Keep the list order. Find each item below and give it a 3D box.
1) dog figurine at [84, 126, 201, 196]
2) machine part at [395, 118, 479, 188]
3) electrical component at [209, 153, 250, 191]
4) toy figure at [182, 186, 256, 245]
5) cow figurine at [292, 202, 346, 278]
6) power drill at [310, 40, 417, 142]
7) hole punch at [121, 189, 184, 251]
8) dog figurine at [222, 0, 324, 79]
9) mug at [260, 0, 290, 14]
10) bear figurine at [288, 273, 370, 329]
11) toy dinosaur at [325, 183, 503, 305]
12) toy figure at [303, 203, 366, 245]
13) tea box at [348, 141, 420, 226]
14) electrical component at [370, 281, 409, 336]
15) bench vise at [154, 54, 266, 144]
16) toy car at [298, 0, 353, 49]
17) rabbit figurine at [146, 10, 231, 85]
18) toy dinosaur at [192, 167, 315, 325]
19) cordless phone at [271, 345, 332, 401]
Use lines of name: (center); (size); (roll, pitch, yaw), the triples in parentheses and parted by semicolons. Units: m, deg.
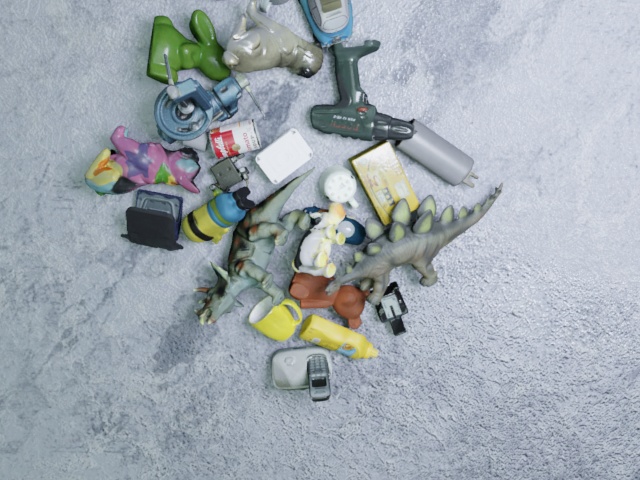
dog figurine: (-0.369, -0.143, 1.171); (0.219, 0.108, 0.191); (33, 84, -13)
machine part: (0.257, -0.197, 1.210); (0.243, 0.079, 0.079); (32, 99, -8)
electrical component: (-0.205, -0.144, 1.213); (0.102, 0.045, 0.078); (-23, 104, 3)
toy figure: (-0.230, -0.057, 1.190); (0.180, 0.082, 0.089); (-29, 146, 33)
cow figurine: (-0.001, -0.004, 1.172); (0.068, 0.098, 0.167); (43, 56, -44)
power drill: (0.094, -0.317, 1.157); (0.232, 0.086, 0.207); (2, 105, 15)
hole punch: (-0.372, -0.046, 1.216); (0.142, 0.092, 0.115); (10, 132, -7)
dog figurine: (-0.091, -0.374, 1.102); (0.190, 0.121, 0.172); (27, 66, -12)
mug: (-0.097, -0.525, 1.102); (0.081, 0.107, 0.109); (32, 97, -8)
bear figurine: (0.028, 0.122, 1.246); (0.196, 0.132, 0.120); (25, 72, -2)
toy dinosaur: (0.215, 0.007, 1.201); (0.471, 0.105, 0.198); (-23, 128, -16)
toy figure: (0.032, -0.038, 1.246); (0.154, 0.057, 0.064); (24, 61, -6)
tea box: (0.146, -0.131, 1.223); (0.098, 0.068, 0.169); (-27, 102, 2)
electrical component: (0.175, 0.168, 1.302); (0.075, 0.048, 0.119); (-24, 103, 3)
bench vise: (-0.241, -0.276, 1.074); (0.224, 0.240, 0.128); (-22, 89, 1)
toy car: (0.014, -0.490, 1.119); (0.109, 0.103, 0.161); (-15, 101, 1)
rabbit figurine: (-0.271, -0.395, 1.137); (0.170, 0.121, 0.159); (7, 96, -23)
toy dinosaur: (-0.146, 0.010, 1.213); (0.192, 0.131, 0.404); (20, 85, 27)
cordless phone: (-0.042, 0.328, 1.258); (0.147, 0.184, 0.088); (-4, 108, -2)
